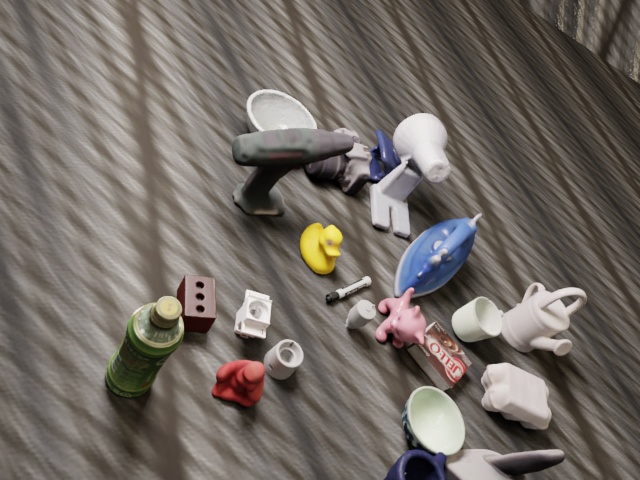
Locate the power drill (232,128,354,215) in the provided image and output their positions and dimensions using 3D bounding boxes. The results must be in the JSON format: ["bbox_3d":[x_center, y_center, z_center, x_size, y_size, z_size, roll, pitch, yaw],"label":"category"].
[{"bbox_3d":[-0.072,-0.137,1.095,0.230,0.208,0.075,-2,58,-34],"label":"power drill"}]

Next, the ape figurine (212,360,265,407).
[{"bbox_3d":[-0.114,0.213,0.879,0.076,0.092,0.077,-25,73,-43],"label":"ape figurine"}]

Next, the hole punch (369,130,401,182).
[{"bbox_3d":[0.161,-0.199,1.380,0.101,0.091,0.108,11,52,-27],"label":"hole punch"}]

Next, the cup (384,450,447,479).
[{"bbox_3d":[0.147,0.386,0.915,0.118,0.094,0.091,-27,74,-43],"label":"cup"}]

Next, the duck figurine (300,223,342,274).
[{"bbox_3d":[0.010,0.004,1.127,0.078,0.086,0.104,1,56,-33],"label":"duck figurine"}]

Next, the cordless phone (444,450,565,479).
[{"bbox_3d":[0.301,0.377,0.959,0.148,0.184,0.094,5,54,-30],"label":"cordless phone"}]

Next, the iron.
[{"bbox_3d":[0.261,0.029,1.234,0.118,0.141,0.259,46,45,6],"label":"iron"}]

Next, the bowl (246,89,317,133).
[{"bbox_3d":[-0.095,-0.246,1.259,0.168,0.074,0.167,18,49,-21],"label":"bowl"}]

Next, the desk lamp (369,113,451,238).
[{"bbox_3d":[0.209,-0.150,1.287,0.118,0.213,0.203,17,49,-22],"label":"desk lamp"}]

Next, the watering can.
[{"bbox_3d":[0.496,0.168,1.244,0.101,0.193,0.172,-4,59,-35],"label":"watering can"}]

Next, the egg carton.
[{"bbox_3d":[0.395,0.315,1.153,0.150,0.069,0.107,26,46,-14],"label":"egg carton"}]

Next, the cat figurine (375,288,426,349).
[{"bbox_3d":[0.164,0.150,1.093,0.067,0.117,0.128,24,47,-16],"label":"cat figurine"}]

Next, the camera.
[{"bbox_3d":[0.038,-0.188,1.284,0.137,0.100,0.143,2,56,-32],"label":"camera"}]
